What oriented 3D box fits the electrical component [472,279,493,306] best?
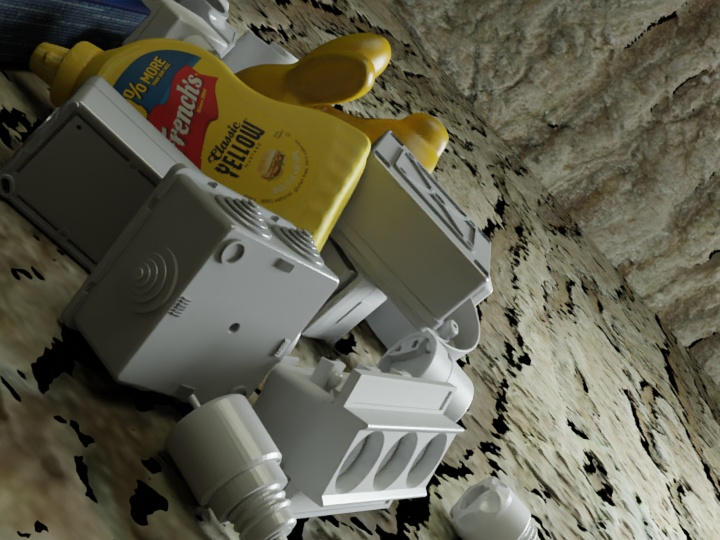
[{"bbox_3d":[0.082,0.011,0.976,0.061,0.062,0.096,46,15,-13],"label":"electrical component"}]

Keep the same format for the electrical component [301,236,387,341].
[{"bbox_3d":[-0.032,-0.009,0.705,0.096,0.062,0.061,55,16,22],"label":"electrical component"}]

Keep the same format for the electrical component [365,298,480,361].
[{"bbox_3d":[0.045,0.030,0.821,0.099,0.064,0.099,45,16,-16],"label":"electrical component"}]

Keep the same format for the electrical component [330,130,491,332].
[{"bbox_3d":[0.030,-0.028,0.689,0.108,0.056,0.108,47,15,-6],"label":"electrical component"}]

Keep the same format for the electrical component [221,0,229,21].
[{"bbox_3d":[-0.160,-0.238,0.923,0.089,0.050,0.055,44,16,-22],"label":"electrical component"}]

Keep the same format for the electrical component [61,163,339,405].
[{"bbox_3d":[-0.068,0.013,0.483,0.048,0.099,0.100,44,9,36],"label":"electrical component"}]

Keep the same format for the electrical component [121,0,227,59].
[{"bbox_3d":[-0.130,-0.161,0.806,0.076,0.047,0.066,47,13,24],"label":"electrical component"}]

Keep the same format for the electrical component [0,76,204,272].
[{"bbox_3d":[-0.120,-0.040,0.532,0.096,0.062,0.061,44,16,-18],"label":"electrical component"}]

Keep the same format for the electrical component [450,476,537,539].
[{"bbox_3d":[0.088,0.162,0.663,0.062,0.043,0.043,48,15,-7],"label":"electrical component"}]

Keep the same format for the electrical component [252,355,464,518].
[{"bbox_3d":[-0.004,0.083,0.553,0.063,0.078,0.121,32,6,27],"label":"electrical component"}]

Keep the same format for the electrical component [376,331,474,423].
[{"bbox_3d":[0.043,0.077,0.723,0.047,0.055,0.055,46,15,-25],"label":"electrical component"}]

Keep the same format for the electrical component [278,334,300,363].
[{"bbox_3d":[-0.064,0.023,0.571,0.055,0.048,0.066,30,23,-31],"label":"electrical component"}]

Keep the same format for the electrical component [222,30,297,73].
[{"bbox_3d":[-0.084,-0.176,1.008,0.099,0.064,0.099,37,7,-5],"label":"electrical component"}]

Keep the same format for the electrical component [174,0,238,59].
[{"bbox_3d":[-0.146,-0.207,0.877,0.089,0.056,0.050,44,16,-19],"label":"electrical component"}]

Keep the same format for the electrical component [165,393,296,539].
[{"bbox_3d":[-0.050,0.089,0.456,0.078,0.040,0.040,55,16,20],"label":"electrical component"}]
